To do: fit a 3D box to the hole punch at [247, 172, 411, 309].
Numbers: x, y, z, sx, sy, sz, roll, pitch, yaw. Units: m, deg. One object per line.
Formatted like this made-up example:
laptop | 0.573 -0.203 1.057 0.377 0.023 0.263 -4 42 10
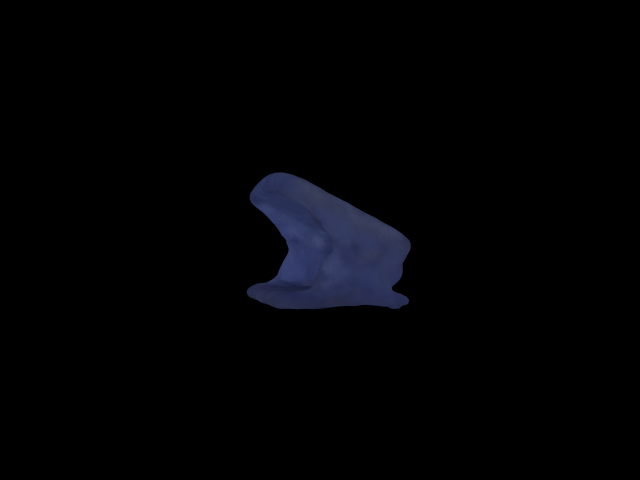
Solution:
hole punch | 0.004 0.001 0.400 0.101 0.091 0.108 0 0 -21
